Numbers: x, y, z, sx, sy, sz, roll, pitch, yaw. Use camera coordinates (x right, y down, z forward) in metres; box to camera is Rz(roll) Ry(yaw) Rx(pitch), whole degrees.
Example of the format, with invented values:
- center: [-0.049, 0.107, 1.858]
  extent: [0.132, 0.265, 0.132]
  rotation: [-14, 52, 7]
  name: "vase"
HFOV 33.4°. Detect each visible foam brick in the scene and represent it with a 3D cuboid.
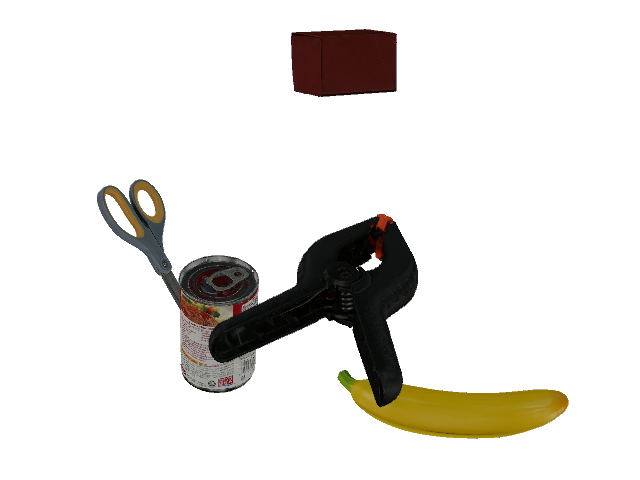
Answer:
- center: [0.021, -0.153, 0.918]
  extent: [0.078, 0.051, 0.053]
  rotation: [-8, 18, -28]
  name: "foam brick"

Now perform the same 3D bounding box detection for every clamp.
- center: [0.022, 0.041, 0.675]
  extent: [0.120, 0.039, 0.171]
  rotation: [24, 43, 21]
  name: "clamp"

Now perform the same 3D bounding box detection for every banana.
- center: [0.112, 0.136, 0.887]
  extent: [0.198, 0.037, 0.069]
  rotation: [8, 33, 0]
  name: "banana"

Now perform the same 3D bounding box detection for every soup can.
- center: [-0.088, 0.073, 0.928]
  extent: [0.068, 0.102, 0.068]
  rotation: [3, 35, -2]
  name: "soup can"

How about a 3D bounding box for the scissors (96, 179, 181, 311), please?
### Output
- center: [-0.175, 0.012, 1.208]
  extent: [0.016, 0.201, 0.096]
  rotation: [-27, 19, 36]
  name: "scissors"
